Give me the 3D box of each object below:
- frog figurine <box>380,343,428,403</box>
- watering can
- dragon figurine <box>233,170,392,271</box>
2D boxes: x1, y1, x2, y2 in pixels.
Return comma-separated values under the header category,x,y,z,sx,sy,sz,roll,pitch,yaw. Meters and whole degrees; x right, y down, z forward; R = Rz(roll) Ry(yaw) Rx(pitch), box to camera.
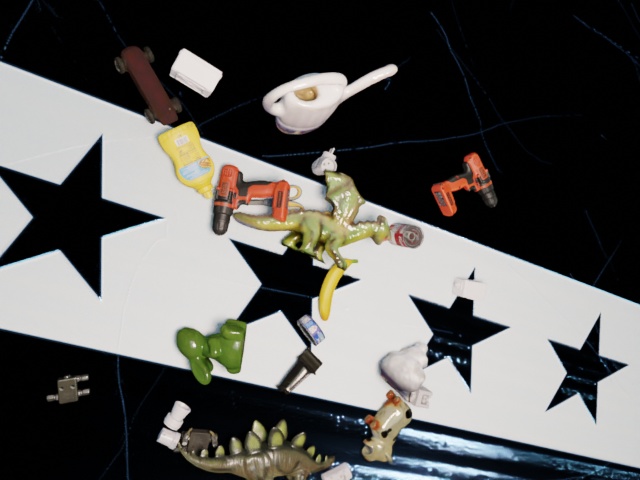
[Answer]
category,x,y,z,sx,sy,sz,roll,pitch,yaw
frog figurine,0.254,0.359,1.479,0.121,0.160,0.138,46,-10,-29
watering can,0.015,-0.363,1.316,0.349,0.105,0.222,-15,-8,-19
dragon figurine,0.004,-0.069,1.361,0.409,0.243,0.122,26,-3,-10
